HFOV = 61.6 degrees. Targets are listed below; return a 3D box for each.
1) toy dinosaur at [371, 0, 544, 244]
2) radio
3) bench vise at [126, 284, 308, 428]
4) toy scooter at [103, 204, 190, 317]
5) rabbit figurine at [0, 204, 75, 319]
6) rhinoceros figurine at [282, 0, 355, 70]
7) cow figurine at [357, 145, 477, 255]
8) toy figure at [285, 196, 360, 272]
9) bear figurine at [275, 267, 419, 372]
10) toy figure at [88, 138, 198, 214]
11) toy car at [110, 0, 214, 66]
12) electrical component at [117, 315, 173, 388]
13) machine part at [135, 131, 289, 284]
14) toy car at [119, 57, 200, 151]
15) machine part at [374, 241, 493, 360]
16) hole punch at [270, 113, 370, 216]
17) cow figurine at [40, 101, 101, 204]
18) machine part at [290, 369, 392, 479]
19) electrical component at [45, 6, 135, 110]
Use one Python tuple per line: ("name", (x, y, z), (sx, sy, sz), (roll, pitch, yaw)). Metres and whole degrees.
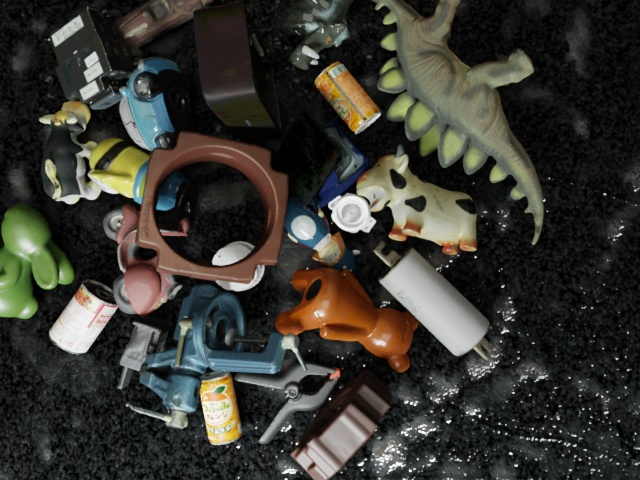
("toy dinosaur", (0.214, -0.214, 0.816), (0.198, 0.105, 0.471), (-42, 79, 11))
("radio", (-0.111, -0.230, 0.770), (0.073, 0.229, 0.131), (-8, 86, 3))
("bench vise", (-0.147, 0.169, 0.796), (0.241, 0.128, 0.224), (-3, 50, 23))
("toy scooter", (-0.266, 0.026, 0.861), (0.135, 0.075, 0.183), (-12, 86, 3))
("rabbit figurine", (-0.480, 0.033, 0.849), (0.159, 0.121, 0.170), (28, 95, -4))
("rhinoceros figurine", (0.006, -0.358, 0.841), (0.112, 0.073, 0.190), (34, 91, -8))
("cow figurine", (0.148, -0.060, 0.813), (0.195, 0.085, 0.127), (17, 72, -15))
("toy figure", (-0.002, -0.002, 0.853), (0.154, 0.058, 0.064), (45, 132, 0))
("bear figurine", (0.051, 0.123, 0.836), (0.195, 0.132, 0.120), (34, 56, -26))
("toy figure", (-0.280, -0.100, 0.854), (0.180, 0.082, 0.089), (18, 66, 10))
("toy car", (-0.264, -0.358, 0.864), (0.202, 0.053, 0.089), (-27, 92, 3))
("electrical component", (-0.284, 0.184, 0.863), (0.048, 0.075, 0.119), (16, 88, 4))
("machine part", (-0.154, -0.042, 0.781), (0.201, 0.087, 0.201), (9, 82, -17))
("toy car", (-0.258, -0.198, 0.849), (0.103, 0.109, 0.161), (-8, 103, 26))
("machine part", (0.175, 0.094, 0.832), (0.243, 0.079, 0.079), (44, 93, 1))
("hole punch", (0.000, -0.120, 0.830), (0.142, 0.092, 0.115), (53, 123, 22))
("cow figurine", (-0.405, -0.144, 0.853), (0.068, 0.098, 0.167), (-4, 89, 9))
("machine part", (0.034, 0.270, 0.801), (0.056, 0.179, 0.179), (43, 93, 5))
("electrical component", (-0.358, -0.278, 0.847), (0.115, 0.058, 0.134), (-16, 95, 29))
